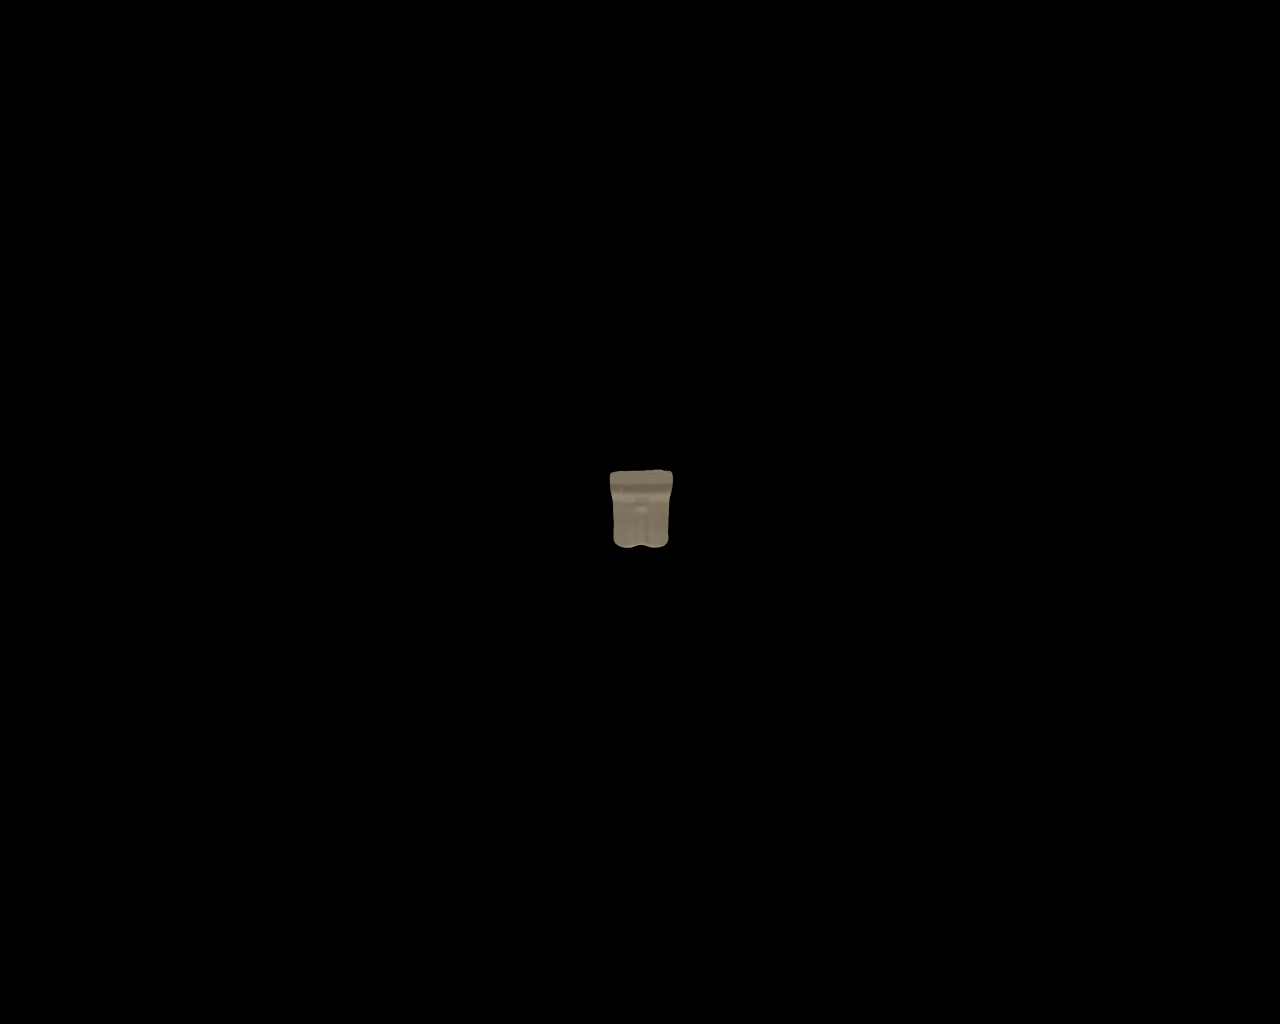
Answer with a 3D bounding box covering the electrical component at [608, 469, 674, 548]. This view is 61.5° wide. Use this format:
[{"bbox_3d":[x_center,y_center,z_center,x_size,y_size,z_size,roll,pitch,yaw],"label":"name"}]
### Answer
[{"bbox_3d":[0.001,-0.003,0.650,0.040,0.046,0.040,0,4,0],"label":"electrical component"}]
